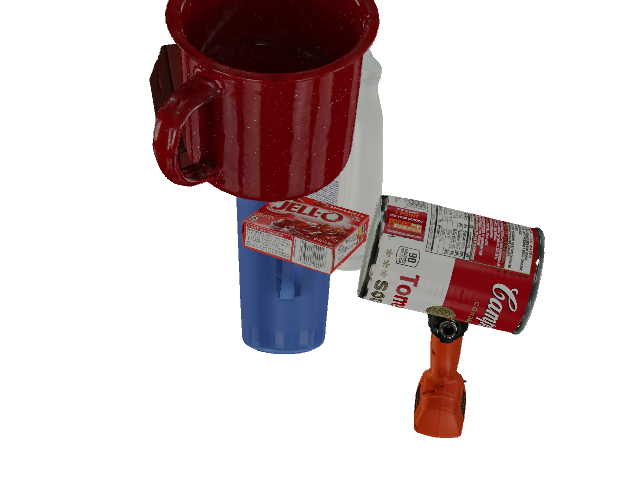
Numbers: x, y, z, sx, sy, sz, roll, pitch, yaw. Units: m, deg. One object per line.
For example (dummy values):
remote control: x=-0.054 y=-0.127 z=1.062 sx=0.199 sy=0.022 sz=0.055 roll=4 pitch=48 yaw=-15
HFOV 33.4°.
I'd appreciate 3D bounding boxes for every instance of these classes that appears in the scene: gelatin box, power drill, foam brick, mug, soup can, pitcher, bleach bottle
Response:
gelatin box: x=-0.013 y=-0.009 z=0.923 sx=0.089 sy=0.030 sz=0.073 roll=18 pitch=31 yaw=22
power drill: x=0.135 y=0.113 z=1.139 sx=0.057 sy=0.188 sz=0.184 roll=8 pitch=24 yaw=8
foam brick: x=-0.081 y=-0.088 z=0.719 sx=0.051 sy=0.078 sz=0.053 roll=-7 pitch=-16 yaw=-20
mug: x=-0.030 y=-0.065 z=0.486 sx=0.093 sy=0.081 sz=0.117 roll=31 pitch=53 yaw=22
soup can: x=0.080 y=0.014 z=0.661 sx=0.102 sy=0.068 sz=0.068 roll=13 pitch=0 yaw=-1
pitcher: x=-0.044 y=0.018 z=1.352 sx=0.145 sy=0.243 sz=0.148 roll=10 pitch=14 yaw=38
bleach bottle: x=0.031 y=-0.101 z=1.156 sx=0.067 sy=0.251 sz=0.103 roll=-9 pitch=25 yaw=-36
